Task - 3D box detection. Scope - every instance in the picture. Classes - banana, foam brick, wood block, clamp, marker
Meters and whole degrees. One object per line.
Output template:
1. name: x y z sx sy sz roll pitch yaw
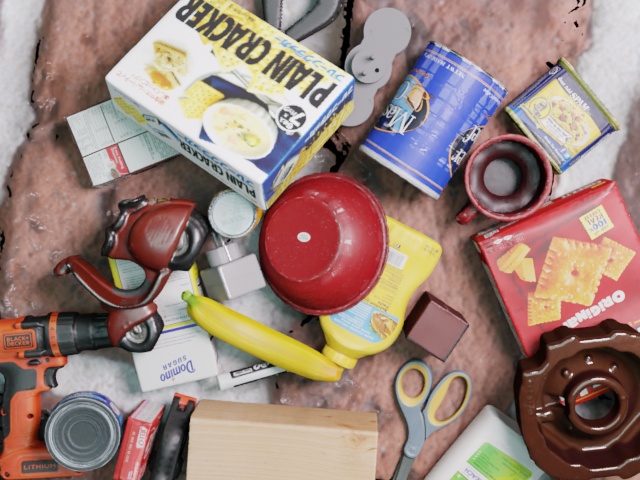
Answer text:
1. banana: -0.071 0.111 1.182 0.197 0.070 0.037 27 88 -9
2. foam brick: 0.128 0.095 1.187 0.053 0.078 0.051 32 95 -2
3. wood block: -0.041 0.239 1.201 0.206 0.090 0.091 4 95 2
4. clamp: -0.175 0.260 1.199 0.039 0.120 0.171 13 92 -6
5. marker: -0.058 0.147 1.213 0.121 0.020 0.020 -14 94 -14
6. clamp: -0.012 -0.310 1.180 0.164 0.036 0.210 35 96 -1

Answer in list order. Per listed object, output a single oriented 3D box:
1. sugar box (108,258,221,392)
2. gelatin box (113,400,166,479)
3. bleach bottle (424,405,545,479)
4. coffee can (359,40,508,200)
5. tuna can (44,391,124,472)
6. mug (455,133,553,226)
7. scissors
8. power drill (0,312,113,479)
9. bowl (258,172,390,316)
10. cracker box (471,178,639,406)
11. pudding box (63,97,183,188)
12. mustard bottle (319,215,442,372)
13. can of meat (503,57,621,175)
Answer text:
1. sugar box: -0.177 0.077 1.217 0.093 0.048 0.176 -12 97 2
2. gelatin box: -0.203 0.228 1.208 0.030 0.089 0.073 15 95 0
3. bleach bottle: 0.152 0.314 1.212 0.102 0.068 0.251 36 98 0
4. coffee can: 0.122 -0.129 1.155 0.103 0.103 0.140 33 95 0
5. tuna can: -0.262 0.213 1.186 0.086 0.034 0.086 0 94 -5
6. mug: 0.193 -0.060 1.168 0.093 0.081 0.117 42 95 -1
7. scissors: 0.095 0.223 1.230 0.096 0.016 0.202 38 96 1
8. power drill: -0.307 0.176 1.228 0.184 0.057 0.188 -4 93 4
9. bowl: -0.008 0.001 1.167 0.162 0.055 0.162 -3 83 24
10. cracker box: 0.285 0.061 1.178 0.164 0.072 0.214 -24 94 5
11. pudding box: -0.220 -0.119 1.207 0.113 0.039 0.090 -21 93 2
12. mustard bottle: 0.053 0.070 1.197 0.096 0.058 0.192 27 95 2
13. can of meat: 0.263 -0.134 1.171 0.084 0.057 0.102 -40 91 7
